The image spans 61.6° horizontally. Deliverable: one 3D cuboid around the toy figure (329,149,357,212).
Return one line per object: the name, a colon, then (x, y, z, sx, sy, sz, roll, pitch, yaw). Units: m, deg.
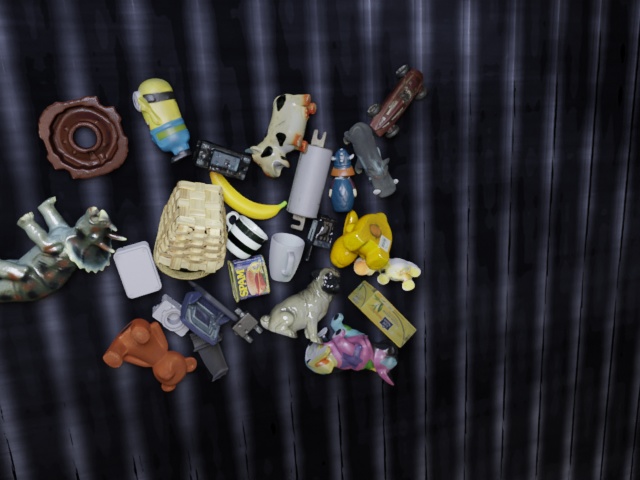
toy figure: (0.054, -0.146, 1.318, 0.064, 0.058, 0.154, -5, 100, -22)

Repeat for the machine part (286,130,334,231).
machine part: (-0.024, -0.141, 1.284, 0.079, 0.079, 0.243, 11, 98, -19)

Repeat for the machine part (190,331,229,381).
machine part: (-0.266, 0.280, 1.333, 0.084, 0.039, 0.138, -21, 107, -17)

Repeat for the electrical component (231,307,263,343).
electrical component: (-0.190, 0.213, 1.348, 0.063, 0.021, 0.094, -43, 111, -2)

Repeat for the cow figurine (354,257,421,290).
cow figurine: (0.170, 0.071, 1.395, 0.167, 0.098, 0.068, 15, 105, -1)

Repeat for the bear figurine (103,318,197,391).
bear figurine: (-0.387, 0.279, 1.251, 0.120, 0.132, 0.195, -39, 105, -1)

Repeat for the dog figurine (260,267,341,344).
dog figurine: (-0.046, 0.148, 1.348, 0.172, 0.121, 0.190, 15, 84, -23)

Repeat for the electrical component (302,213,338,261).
electrical component: (-0.003, -0.004, 1.325, 0.048, 0.075, 0.119, 13, 95, -19)

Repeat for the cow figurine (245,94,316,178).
cow figurine: (-0.091, -0.238, 1.229, 0.127, 0.085, 0.194, 12, 86, 21)

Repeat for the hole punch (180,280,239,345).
hole punch: (-0.268, 0.173, 1.263, 0.142, 0.116, 0.092, 41, 83, -25)

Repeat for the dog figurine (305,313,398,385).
dog figurine: (0.094, 0.309, 1.391, 0.219, 0.108, 0.191, 40, 102, -15)

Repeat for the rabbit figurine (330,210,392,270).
rabbit figurine: (0.086, 0.001, 1.323, 0.122, 0.173, 0.162, 28, 50, -22)

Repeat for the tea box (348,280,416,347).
tea box: (0.163, 0.193, 1.410, 0.068, 0.098, 0.169, -47, 110, -3)

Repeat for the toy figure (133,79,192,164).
toy figure: (-0.334, -0.257, 1.162, 0.089, 0.082, 0.180, -35, 104, -27)

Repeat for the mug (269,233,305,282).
mug: (-0.083, 0.052, 1.302, 0.081, 0.110, 0.107, 3, 116, -22)

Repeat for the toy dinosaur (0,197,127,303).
toy dinosaur: (-0.593, 0.053, 1.139, 0.405, 0.131, 0.192, -41, 105, 4)

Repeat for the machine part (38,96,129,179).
machine part: (-0.496, -0.217, 1.135, 0.179, 0.056, 0.179, -4, 105, -17)

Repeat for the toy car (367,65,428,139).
toy car: (0.189, -0.333, 1.293, 0.089, 0.053, 0.202, 46, 68, -26)

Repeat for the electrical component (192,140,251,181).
electrical component: (-0.217, -0.177, 1.187, 0.115, 0.134, 0.058, 14, 99, -22)

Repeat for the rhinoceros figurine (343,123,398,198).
rhinoceros figurine: (0.128, -0.194, 1.300, 0.073, 0.112, 0.190, -28, 101, -11)
